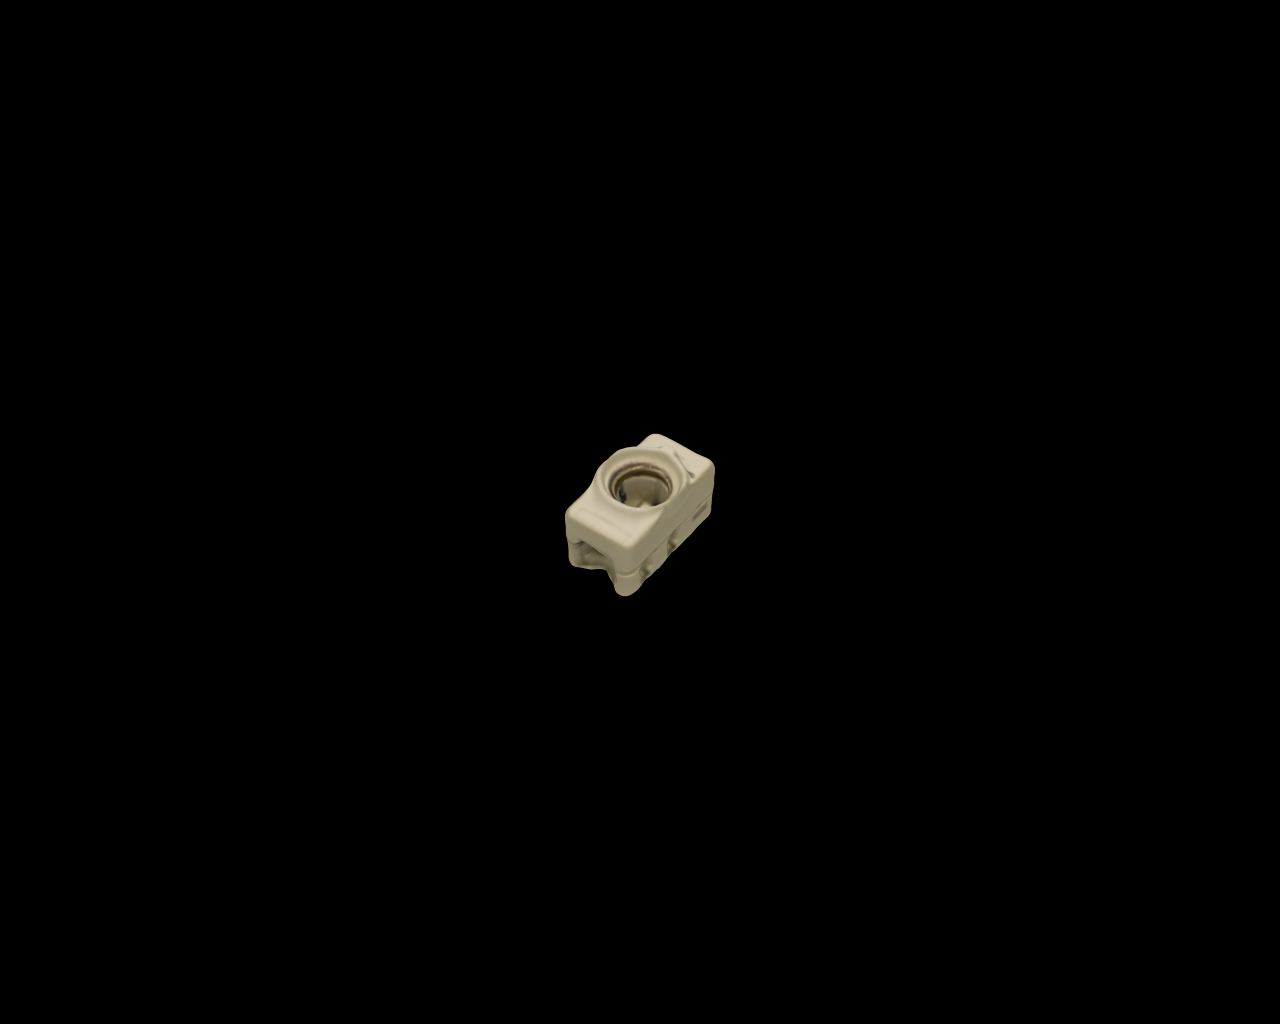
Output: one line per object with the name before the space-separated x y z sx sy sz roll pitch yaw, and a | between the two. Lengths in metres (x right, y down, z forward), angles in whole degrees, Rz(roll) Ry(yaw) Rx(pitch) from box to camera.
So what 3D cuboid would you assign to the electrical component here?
electrical component | 0.001 -0.003 0.650 0.050 0.055 0.090 30 54 24
